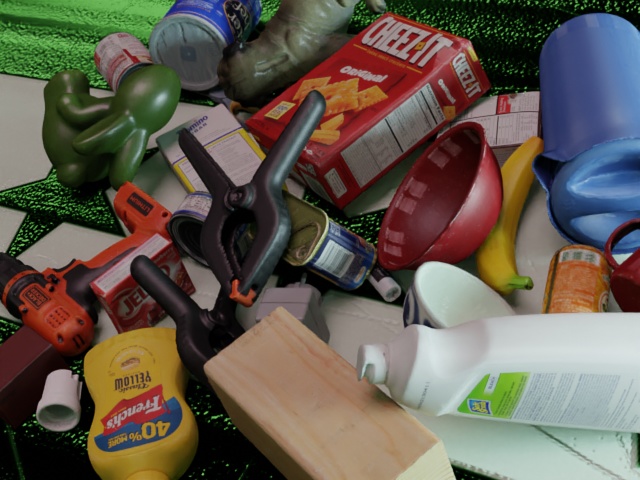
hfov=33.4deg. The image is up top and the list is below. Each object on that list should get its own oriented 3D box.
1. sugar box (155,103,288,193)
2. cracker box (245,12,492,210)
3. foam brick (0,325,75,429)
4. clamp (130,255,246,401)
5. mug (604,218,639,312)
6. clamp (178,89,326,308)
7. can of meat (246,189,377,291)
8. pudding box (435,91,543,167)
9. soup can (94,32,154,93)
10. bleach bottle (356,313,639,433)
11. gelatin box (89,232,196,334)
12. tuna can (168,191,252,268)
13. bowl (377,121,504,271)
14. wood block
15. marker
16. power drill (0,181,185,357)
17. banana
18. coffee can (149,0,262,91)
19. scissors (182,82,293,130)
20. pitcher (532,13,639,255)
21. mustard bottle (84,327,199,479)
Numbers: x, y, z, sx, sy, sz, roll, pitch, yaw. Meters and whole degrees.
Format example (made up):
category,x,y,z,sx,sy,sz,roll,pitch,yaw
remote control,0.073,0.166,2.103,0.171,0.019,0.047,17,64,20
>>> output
category,x,y,z,sx,sy,sz,roll,pitch,yaw
sugar box,-0.110,-0.079,1.185,0.093,0.048,0.176,-29,40,-8
cracker box,0.048,-0.146,1.143,0.213,0.072,0.164,-40,36,-10
foam brick,-0.290,0.131,1.031,0.051,0.053,0.078,26,59,39
clamp,-0.113,0.077,0.992,0.120,0.039,0.171,10,36,-26
mug,0.289,0.027,0.888,0.081,0.093,0.117,-38,58,-12
clamp,-0.061,-0.042,1.001,0.165,0.036,0.210,-20,59,24
can of meat,-0.007,0.001,1.019,0.102,0.083,0.057,30,89,47
pudding box,0.178,-0.110,1.110,0.114,0.039,0.090,-5,44,20
soup can,-0.242,-0.216,1.358,0.068,0.068,0.102,-30,43,-10
bleach bottle,0.155,0.094,0.803,0.250,0.103,0.068,4,40,-7
gelatin box,-0.174,0.047,1.057,0.089,0.073,0.030,-40,46,-21
tuna can,-0.110,-0.008,1.081,0.086,0.086,0.033,13,53,31
bowl,0.122,-0.029,1.003,0.162,0.055,0.162,-50,21,26
wood block,0.006,0.156,0.864,0.090,0.091,0.206,-37,45,-17
marker,0.041,0.019,1.044,0.020,0.020,0.121,-30,44,-10
power drill,-0.249,0.021,1.127,0.187,0.057,0.185,-42,50,-18
banana,0.179,-0.015,1.003,0.070,0.037,0.197,-21,39,33
coffee can,-0.141,-0.265,1.332,0.103,0.103,0.140,-2,38,19
scissors,-0.106,-0.187,1.316,0.096,0.016,0.202,-35,44,-18
pitcher,0.282,-0.108,1.016,0.145,0.149,0.242,-21,37,22
mustard bottle,-0.157,0.165,0.941,0.096,0.058,0.191,-14,43,-2
